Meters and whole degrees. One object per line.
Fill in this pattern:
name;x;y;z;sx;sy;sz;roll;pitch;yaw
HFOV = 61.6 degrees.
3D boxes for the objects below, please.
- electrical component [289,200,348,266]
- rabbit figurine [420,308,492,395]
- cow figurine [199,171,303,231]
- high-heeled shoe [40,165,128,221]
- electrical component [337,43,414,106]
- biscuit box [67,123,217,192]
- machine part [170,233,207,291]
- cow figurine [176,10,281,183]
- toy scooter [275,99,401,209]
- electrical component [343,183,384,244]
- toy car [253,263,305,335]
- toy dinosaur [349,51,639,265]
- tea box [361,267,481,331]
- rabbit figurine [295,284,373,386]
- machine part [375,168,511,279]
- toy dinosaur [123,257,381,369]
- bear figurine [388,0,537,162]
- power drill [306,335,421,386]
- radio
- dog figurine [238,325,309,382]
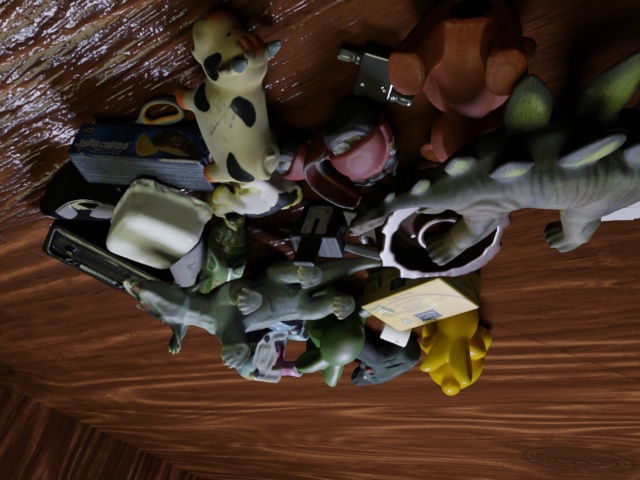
electrical component;-0.002;-0.002;0.766;0.075;0.119;0.047;0;142;18
rabbit figurine;0.221;0.167;0.909;0.122;0.162;0.173;16;130;22
cow figurine;-0.104;-0.062;0.773;0.098;0.068;0.167;32;143;-32
high-heeled shoe;-0.344;-0.060;0.876;0.249;0.086;0.145;-5;158;41
electrical component;0.062;-0.178;0.581;0.094;0.021;0.063;16;146;-1
biscuit box;-0.235;-0.113;0.727;0.203;0.059;0.062;6;148;13
machine part;-0.228;0.043;0.955;0.079;0.079;0.243;10;145;9
cow figurine;-0.094;-0.153;0.601;0.127;0.085;0.194;13;130;36
toy scooter;0.032;-0.092;0.663;0.184;0.075;0.135;-15;133;45
electrical component;0.079;-0.033;0.758;0.078;0.045;0.102;9;146;34
toy car;-0.086;0.104;0.977;0.103;0.109;0.161;16;167;42
toy dinosaur;0.249;-0.070;0.486;0.472;0.105;0.198;-13;159;-12
tea box;0.160;0.081;0.862;0.098;0.068;0.170;33;141;-23
rabbit figurine;0.020;0.159;0.903;0.121;0.159;0.170;28;-175;-8
machine part;0.154;-0.020;0.697;0.179;0.056;0.179;-4;139;-3
toy dinosaur;-0.086;0.085;0.828;0.405;0.131;0.192;-11;-166;-32
bear figurine;0.140;-0.128;0.531;0.120;0.132;0.195;9;139;19
power drill;0.075;0.234;1.099;0.207;0.086;0.232;35;140;-19
radio;-0.385;0.026;0.997;0.229;0.073;0.131;34;141;-22
dog figurine;-0.136;0.212;1.090;0.191;0.108;0.219;5;178;-44
